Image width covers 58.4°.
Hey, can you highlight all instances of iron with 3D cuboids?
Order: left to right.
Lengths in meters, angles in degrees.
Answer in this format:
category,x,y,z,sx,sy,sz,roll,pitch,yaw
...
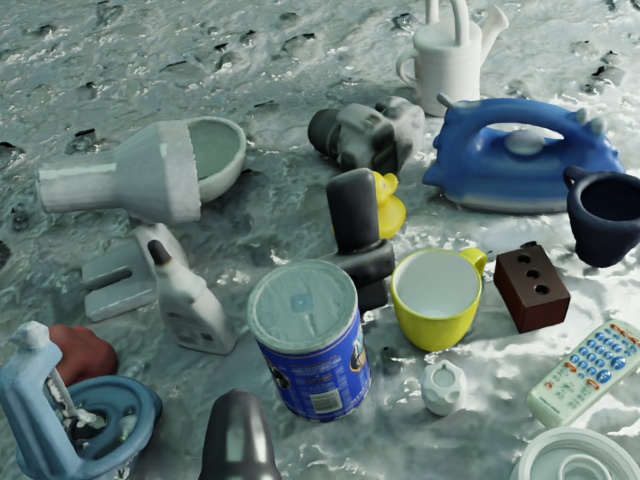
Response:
category,x,y,z,sx,sy,sz,roll,pitch,yaw
iron,0.261,-0.119,0.713,0.257,0.142,0.119,6,49,17

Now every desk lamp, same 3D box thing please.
category,x,y,z,sx,sy,sz,roll,pitch,yaw
desk lamp,-0.223,-0.026,0.682,0.203,0.214,0.117,-22,47,-8

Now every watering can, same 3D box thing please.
category,x,y,z,sx,sy,sz,roll,pitch,yaw
watering can,0.195,-0.296,0.855,0.173,0.194,0.100,-39,51,-22

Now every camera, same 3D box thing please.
category,x,y,z,sx,sy,sz,roll,pitch,yaw
camera,0.058,-0.156,0.820,0.136,0.101,0.143,32,61,34

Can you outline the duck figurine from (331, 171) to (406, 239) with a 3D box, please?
category,x,y,z,sx,sy,sz,roll,pitch,yaw
duck figurine,0.059,-0.046,0.727,0.105,0.086,0.077,-30,49,-15

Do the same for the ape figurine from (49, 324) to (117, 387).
category,x,y,z,sx,sy,sz,roll,pitch,yaw
ape figurine,-0.276,0.125,0.638,0.076,0.092,0.078,2,48,15

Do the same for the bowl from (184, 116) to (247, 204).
category,x,y,z,sx,sy,sz,roll,pitch,yaw
bowl,-0.181,-0.104,0.841,0.167,0.075,0.167,-6,47,7

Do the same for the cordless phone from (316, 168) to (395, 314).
category,x,y,z,sx,sy,sz,roll,pitch,yaw
cordless phone,0.006,0.002,0.626,0.147,0.185,0.094,-21,47,-7

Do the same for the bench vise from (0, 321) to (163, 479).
category,x,y,z,sx,sy,sz,roll,pitch,yaw
bench vise,-0.209,0.183,0.481,0.121,0.220,0.207,-11,46,2

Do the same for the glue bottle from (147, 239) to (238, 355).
category,x,y,z,sx,sy,sz,roll,pitch,yaw
glue bottle,-0.145,0.060,0.613,0.078,0.173,0.037,9,50,20

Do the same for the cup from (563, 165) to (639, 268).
category,x,y,z,sx,sy,sz,roll,pitch,yaw
cup,0.311,-0.023,0.645,0.092,0.095,0.117,-25,47,-10

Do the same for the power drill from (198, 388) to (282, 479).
category,x,y,z,sx,sy,sz,roll,pitch,yaw
power drill,-0.038,0.248,0.391,0.075,0.209,0.229,-10,46,3
